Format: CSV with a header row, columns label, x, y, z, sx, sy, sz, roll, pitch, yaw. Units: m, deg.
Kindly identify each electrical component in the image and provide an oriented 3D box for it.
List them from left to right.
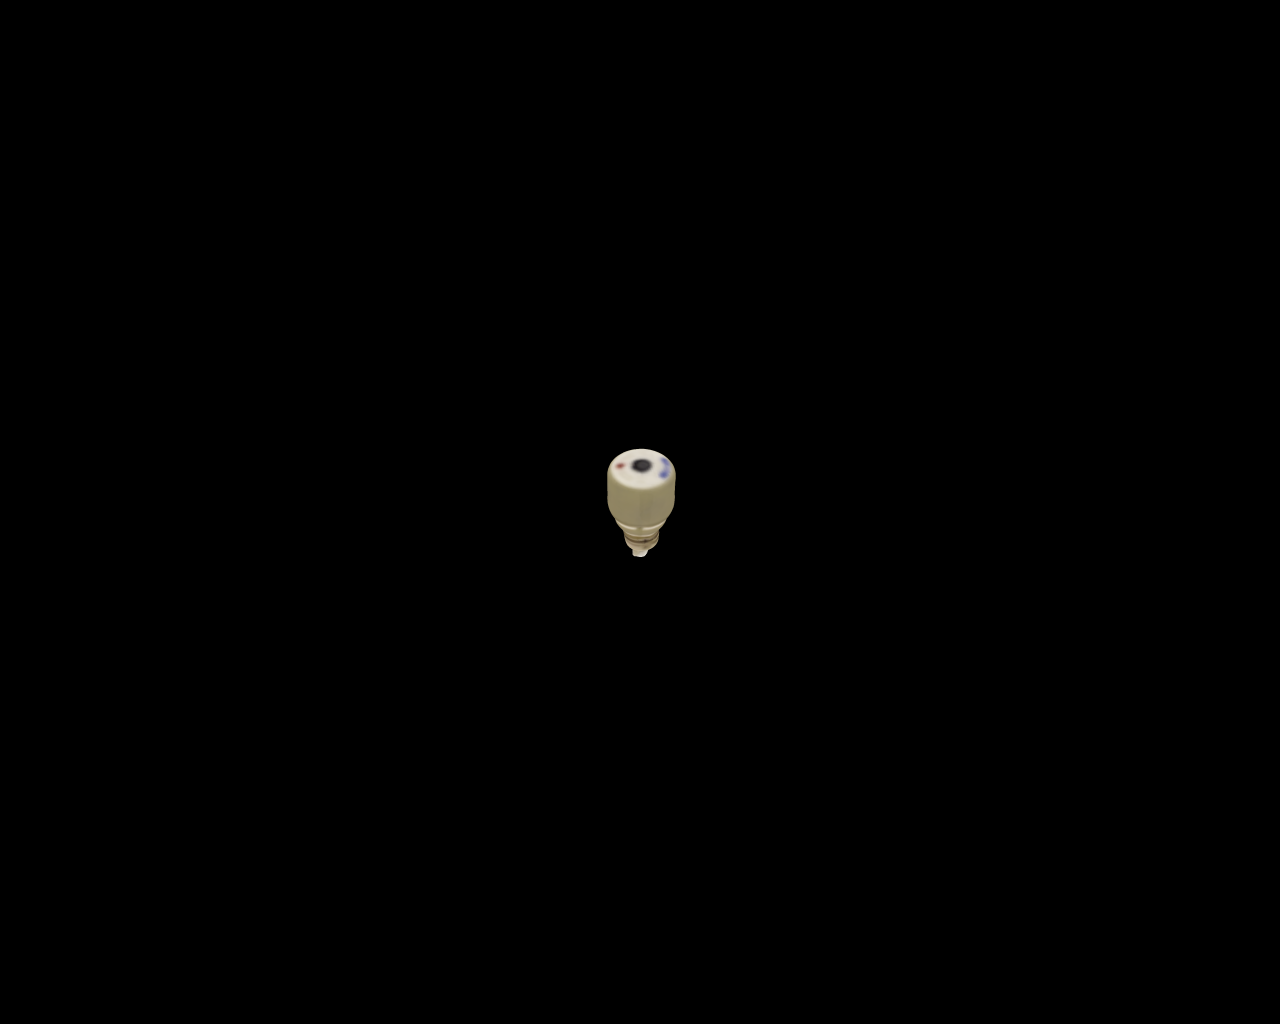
label,x,y,z,sx,sy,sz,roll,pitch,yaw
electrical component,0.001,-0.003,0.650,0.040,0.078,0.040,0,43,0
